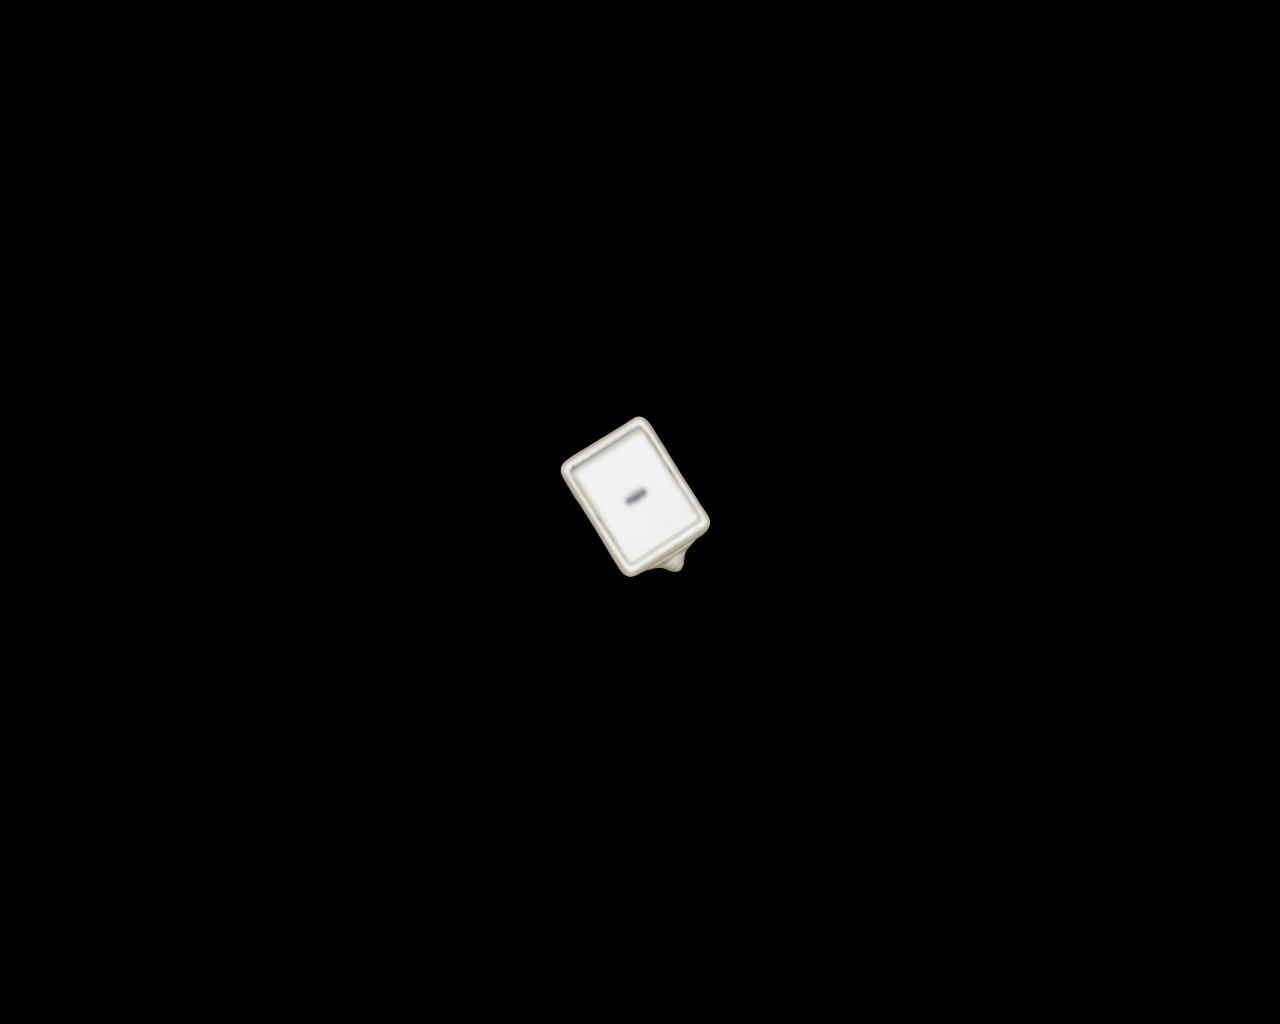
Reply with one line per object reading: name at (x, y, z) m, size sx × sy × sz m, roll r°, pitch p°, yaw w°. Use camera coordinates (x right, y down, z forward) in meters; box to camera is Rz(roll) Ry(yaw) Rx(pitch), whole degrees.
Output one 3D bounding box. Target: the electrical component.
electrical component at (0.001, -0.003, 0.650) m, size 0.062 × 0.096 × 0.061 m, roll -32°, pitch -4°, yaw -2°
